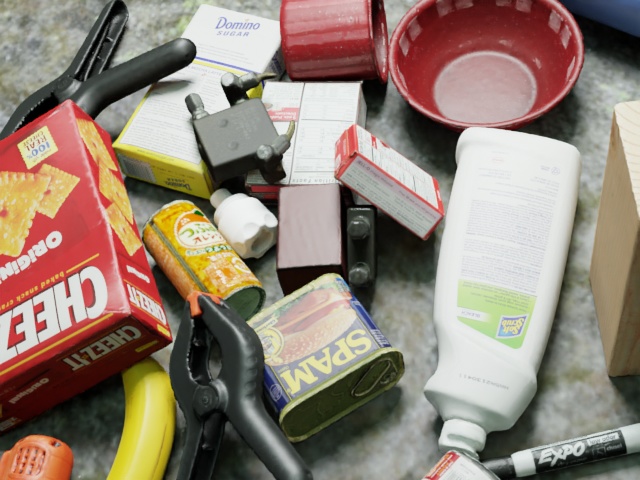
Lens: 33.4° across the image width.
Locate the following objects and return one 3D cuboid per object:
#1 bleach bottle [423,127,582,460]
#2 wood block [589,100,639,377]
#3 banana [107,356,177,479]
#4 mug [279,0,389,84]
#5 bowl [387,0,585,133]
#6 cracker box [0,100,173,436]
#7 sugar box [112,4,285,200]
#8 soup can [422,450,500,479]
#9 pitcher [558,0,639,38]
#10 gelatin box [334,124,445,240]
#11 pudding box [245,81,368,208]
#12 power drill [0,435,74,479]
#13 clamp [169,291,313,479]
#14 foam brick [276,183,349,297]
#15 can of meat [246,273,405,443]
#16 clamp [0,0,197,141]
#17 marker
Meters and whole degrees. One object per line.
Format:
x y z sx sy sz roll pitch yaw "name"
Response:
0.124 0.039 0.790 0.103 0.068 0.250 11 63 16 "bleach bottle"
0.237 0.004 0.705 0.090 0.206 0.091 -5 57 6 "wood block"
-0.141 0.161 0.775 0.070 0.037 0.197 -11 53 27 "banana"
0.015 -0.183 0.937 0.081 0.093 0.117 -4 28 12 "mug"
0.139 -0.143 0.902 0.162 0.055 0.162 -4 58 7 "bowl"
-0.224 0.018 0.833 0.164 0.072 0.214 -29 57 10 "cracker box"
-0.099 -0.124 0.938 0.093 0.048 0.176 17 59 18 "sugar box"
0.076 0.195 0.696 0.069 0.068 0.102 38 71 27 "soup can"
0.276 -0.240 0.908 0.243 0.149 0.145 25 81 26 "pitcher"
0.052 -0.046 0.828 0.089 0.030 0.073 34 20 -13 "gelatin box"
-0.010 -0.081 0.900 0.090 0.039 0.113 2 61 10 "pudding box"
-0.280 0.219 0.749 0.188 0.057 0.184 5 56 9 "power drill"
-0.075 0.123 0.754 0.120 0.039 0.171 -30 60 20 "clamp"
-0.006 0.001 0.839 0.051 0.053 0.078 -4 58 7 "foam brick"
-0.003 0.085 0.785 0.102 0.057 0.084 -30 56 -9 "can of meat"
-0.218 -0.133 0.954 0.210 0.036 0.165 -40 39 -2 "clamp"
0.165 0.149 0.738 0.121 0.020 0.020 -13 57 1 "marker"
